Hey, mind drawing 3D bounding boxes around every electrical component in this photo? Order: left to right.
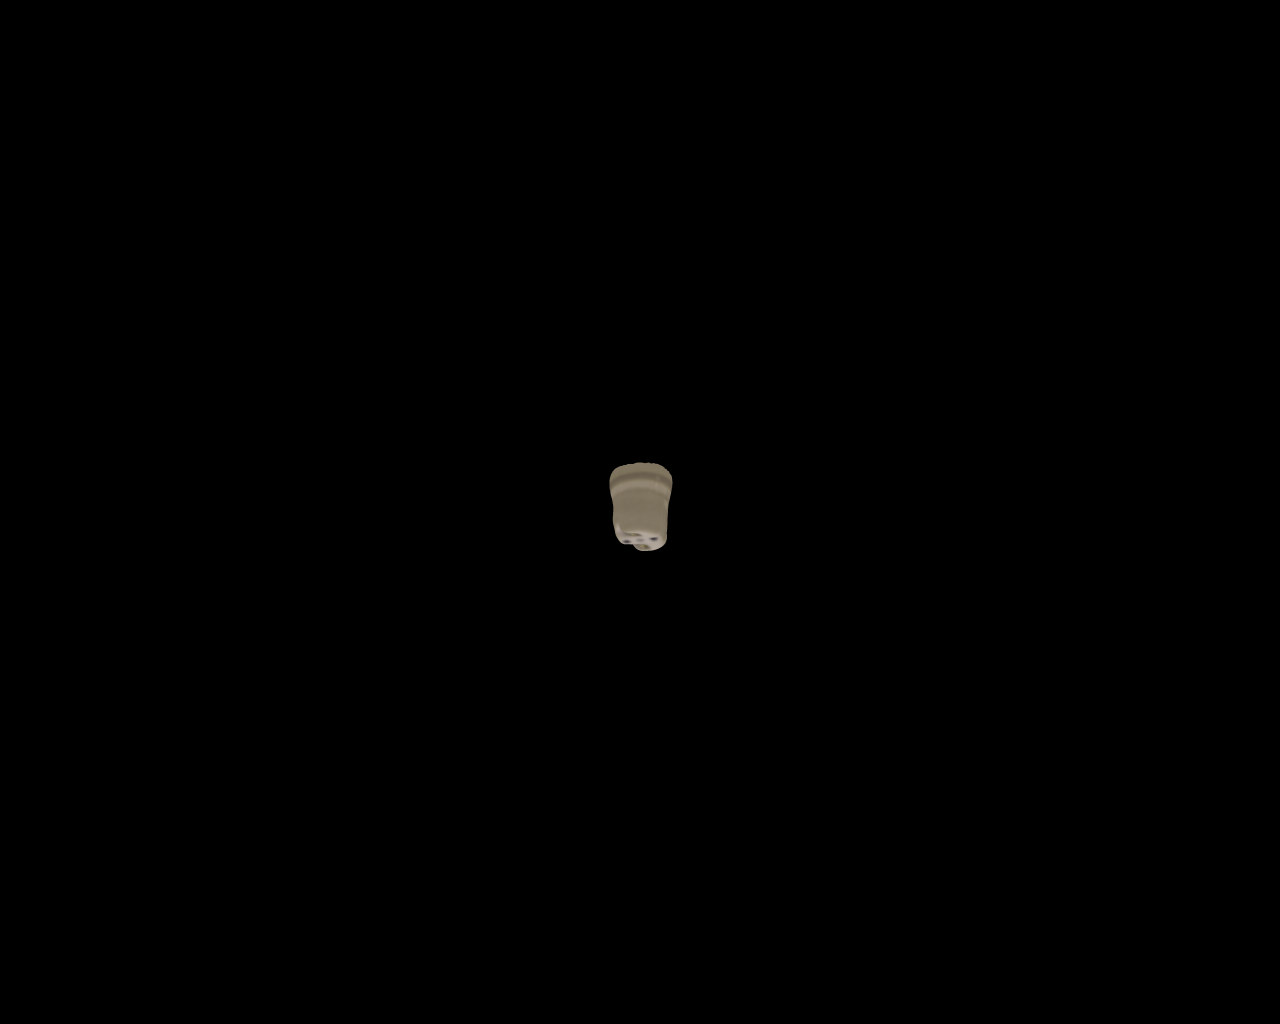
[{"bbox_3d":[0.001,-0.003,0.650,0.040,0.046,0.040,0,-26,0],"label":"electrical component"}]
